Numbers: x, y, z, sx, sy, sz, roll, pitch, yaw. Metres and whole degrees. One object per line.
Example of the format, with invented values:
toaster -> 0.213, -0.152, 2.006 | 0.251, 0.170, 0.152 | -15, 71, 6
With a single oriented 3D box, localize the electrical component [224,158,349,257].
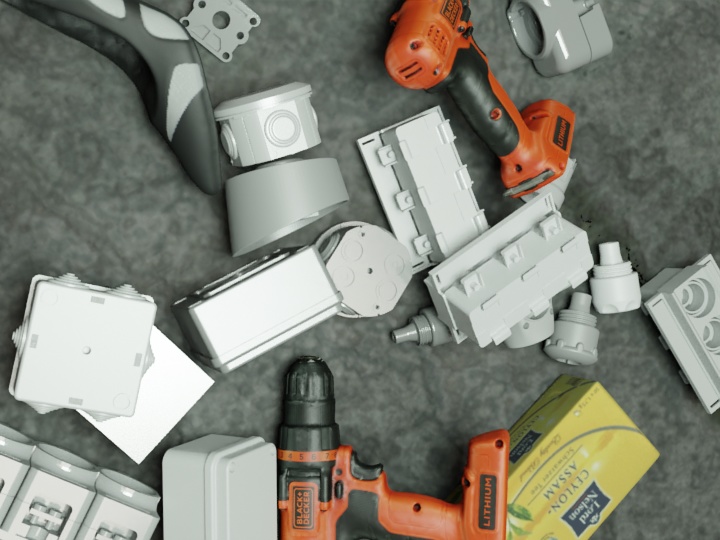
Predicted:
electrical component -> -0.058, -0.051, 0.840 | 0.099, 0.099, 0.064 | -12, 89, -18

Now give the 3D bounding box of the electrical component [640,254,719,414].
electrical component -> 0.311, 0.057, 0.983 | 0.079, 0.063, 0.121 | -36, 102, -14

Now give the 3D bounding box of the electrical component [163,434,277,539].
electrical component -> -0.106, 0.189, 0.831 | 0.057, 0.078, 0.113 | 2, 94, 26

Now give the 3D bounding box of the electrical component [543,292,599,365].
electrical component -> 0.191, 0.051, 0.954 | 0.048, 0.048, 0.062 | 17, 78, -18

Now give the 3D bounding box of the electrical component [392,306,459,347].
electrical component -> 0.057, 0.049, 0.913 | 0.061, 0.035, 0.035 | -15, 96, -15

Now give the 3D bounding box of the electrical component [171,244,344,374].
electrical component -> -0.081, 0.028, 0.828 | 0.109, 0.109, 0.056 | -28, 98, -16

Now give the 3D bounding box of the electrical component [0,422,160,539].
electrical component -> -0.230, 0.166, 0.792 | 0.150, 0.089, 0.061 | 27, 83, -17

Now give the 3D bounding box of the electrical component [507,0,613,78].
electrical component -> 0.169, -0.219, 0.931 | 0.059, 0.054, 0.095 | -25, 99, -16

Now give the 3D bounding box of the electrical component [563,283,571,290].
electrical component -> 0.166, -0.018, 0.944 | 0.044, 0.044, 0.065 | -40, 98, -13

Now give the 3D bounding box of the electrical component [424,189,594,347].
electrical component -> 0.122, 0.003, 0.863 | 0.121, 0.063, 0.078 | -35, 130, -14

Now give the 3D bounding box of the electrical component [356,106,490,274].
electrical component -> 0.058, -0.067, 0.894 | 0.079, 0.063, 0.121 | -25, 99, -16

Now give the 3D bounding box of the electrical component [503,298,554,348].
electrical component -> 0.122, 0.031, 0.924 | 0.079, 0.044, 0.077 | -25, 100, -32

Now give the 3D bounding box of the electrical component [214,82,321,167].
electrical component -> -0.072, -0.115, 0.841 | 0.080, 0.080, 0.051 | -19, 103, -17

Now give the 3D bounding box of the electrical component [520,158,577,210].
electrical component -> 0.165, -0.080, 0.943 | 0.040, 0.040, 0.046 | 31, 77, -17

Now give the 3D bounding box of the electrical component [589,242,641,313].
electrical component -> 0.227, 0.006, 0.964 | 0.043, 0.043, 0.062 | -10, 93, -18

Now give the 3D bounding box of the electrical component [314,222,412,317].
electrical component -> 0.000, 0.000, 0.883 | 0.080, 0.051, 0.080 | -1, 92, -19

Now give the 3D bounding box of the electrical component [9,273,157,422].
electrical component -> -0.196, 0.055, 0.765 | 0.100, 0.048, 0.099 | 12, 88, -18
